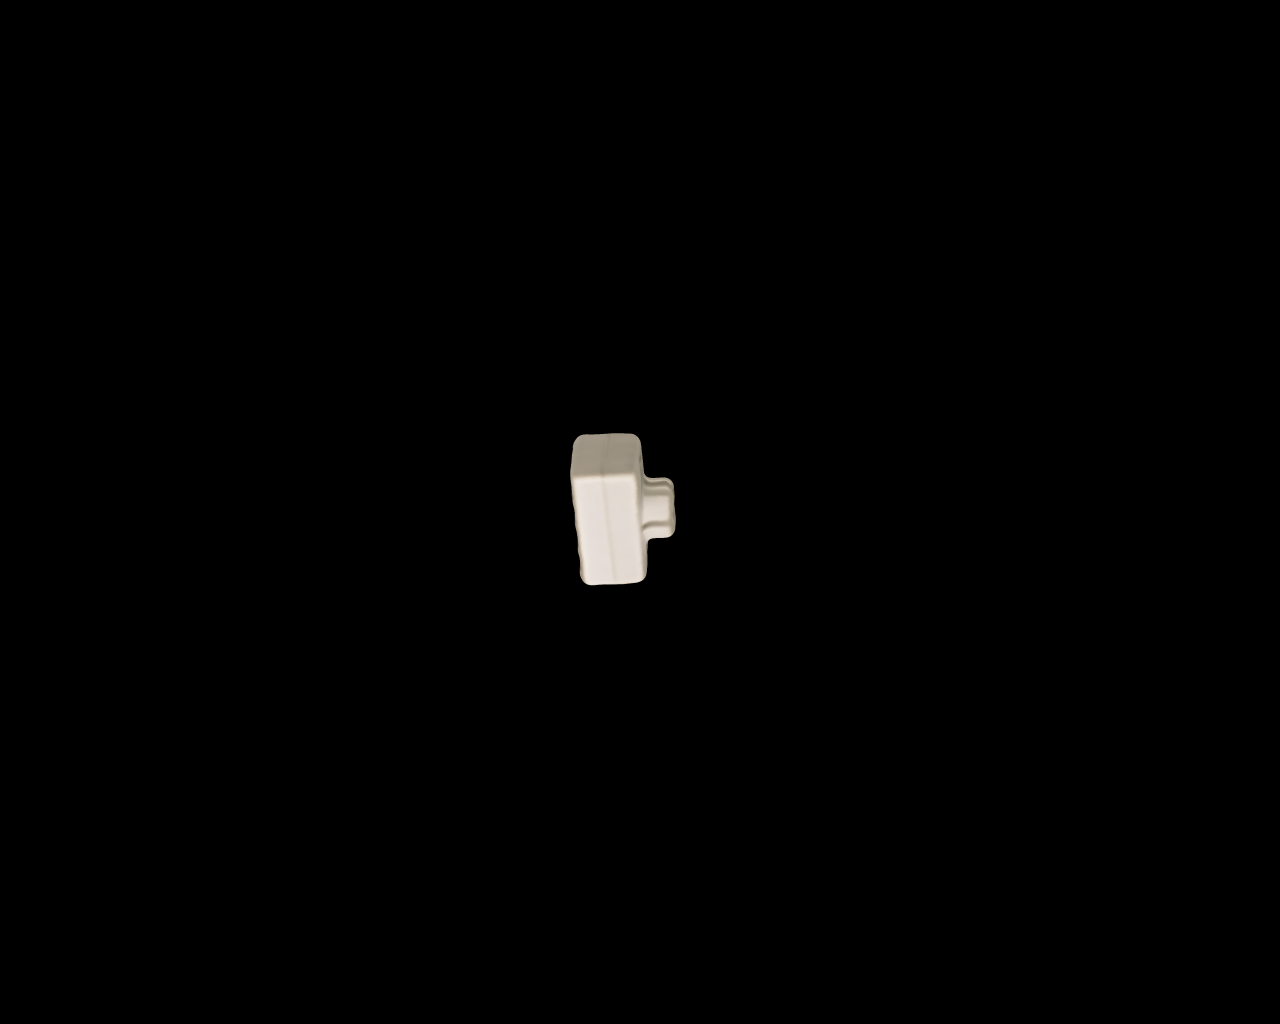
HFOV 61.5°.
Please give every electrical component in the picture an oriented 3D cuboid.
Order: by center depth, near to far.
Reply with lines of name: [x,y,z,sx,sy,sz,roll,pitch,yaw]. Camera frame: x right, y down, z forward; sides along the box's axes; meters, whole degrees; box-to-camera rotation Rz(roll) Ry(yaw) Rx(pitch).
electrical component: [0.001,-0.003,0.650,0.076,0.083,0.047,-3,36,2]
